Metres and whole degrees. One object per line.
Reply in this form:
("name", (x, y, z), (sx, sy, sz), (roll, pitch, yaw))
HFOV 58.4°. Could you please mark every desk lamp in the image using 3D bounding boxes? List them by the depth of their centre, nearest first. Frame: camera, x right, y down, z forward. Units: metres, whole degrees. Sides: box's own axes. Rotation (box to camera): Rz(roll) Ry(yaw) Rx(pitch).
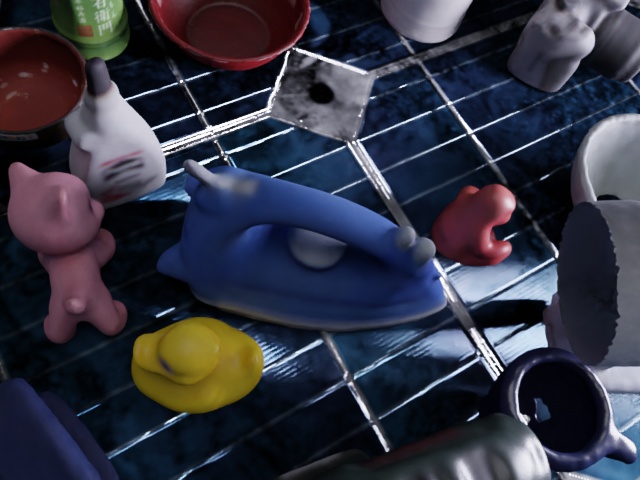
("desk lamp", (0.266, 0.053, 0.459), (0.203, 0.213, 0.118), (5, 66, -9))

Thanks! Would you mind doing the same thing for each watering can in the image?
("watering can", (0.143, -0.314, 0.601), (0.173, 0.194, 0.101), (-26, 74, -20))

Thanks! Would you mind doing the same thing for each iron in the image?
("iron", (0.004, 0.002, 0.467), (0.258, 0.141, 0.118), (14, 65, -5))

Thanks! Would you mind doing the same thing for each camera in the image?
("camera", (0.311, -0.237, 0.654), (0.137, 0.100, 0.143), (33, 65, 4))

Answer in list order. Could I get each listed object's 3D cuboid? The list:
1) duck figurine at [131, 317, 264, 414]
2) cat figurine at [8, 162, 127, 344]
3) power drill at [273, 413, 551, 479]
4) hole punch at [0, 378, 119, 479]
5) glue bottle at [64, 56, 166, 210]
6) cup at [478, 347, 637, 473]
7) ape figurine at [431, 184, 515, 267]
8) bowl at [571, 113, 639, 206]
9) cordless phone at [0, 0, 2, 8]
("duck figurine", (-0.094, 0.090, 0.440), (0.104, 0.086, 0.077), (4, 66, -10))
("cat figurine", (-0.195, 0.005, 0.437), (0.067, 0.117, 0.127), (-13, 70, -16))
("power drill", (0.018, 0.176, 0.358), (0.230, 0.208, 0.075), (-16, 71, -17))
("hole punch", (-0.203, 0.163, 0.383), (0.101, 0.091, 0.108), (-39, 79, -23))
("glue bottle", (-0.164, -0.083, 0.450), (0.078, 0.173, 0.037), (-30, 76, -21))
("cup", (0.183, 0.148, 0.467), (0.117, 0.095, 0.092), (30, 65, 2))
("ape figurine", (0.149, -0.019, 0.533), (0.076, 0.092, 0.078), (0, 67, -12))
("bowl", (0.323, -0.041, 0.587), (0.167, 0.074, 0.167), (4, 67, -10))
("cordless phone", (-0.362, -0.233, 0.467), (0.094, 0.185, 0.148), (30, 65, 3))
